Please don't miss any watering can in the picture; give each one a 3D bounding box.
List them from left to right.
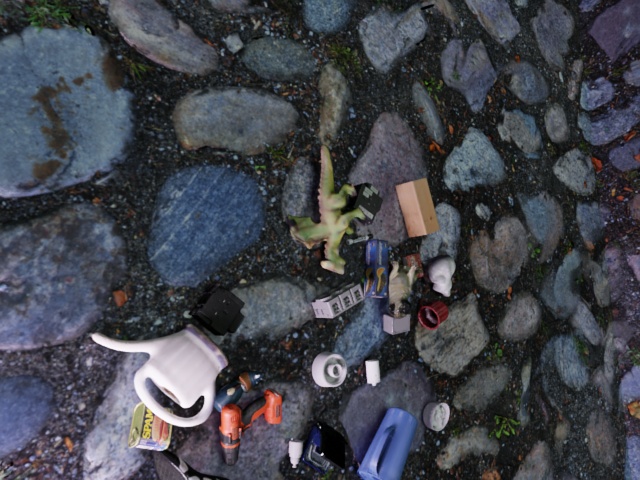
[{"bbox_3d":[-0.381,0.301,1.304,0.346,0.102,0.228,48,53,-5],"label":"watering can"}]

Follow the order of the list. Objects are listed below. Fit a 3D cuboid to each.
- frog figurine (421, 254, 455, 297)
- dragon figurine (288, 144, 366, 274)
[{"bbox_3d":[0.471,0.139,1.972,0.138,0.121,0.160,-11,77,-57],"label":"frog figurine"},{"bbox_3d":[0.005,-0.084,1.678,0.245,0.121,0.408,-28,97,-29],"label":"dragon figurine"}]
